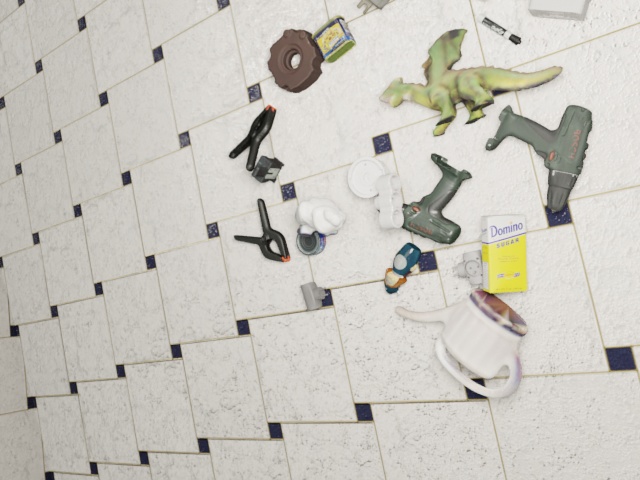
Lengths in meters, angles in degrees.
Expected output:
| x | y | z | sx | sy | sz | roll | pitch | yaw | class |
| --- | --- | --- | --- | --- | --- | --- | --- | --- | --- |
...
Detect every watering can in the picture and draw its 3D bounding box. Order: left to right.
| x | y | z | sx | sy | sz | roll | pitch | yaw | class |
| --- | --- | --- | --- | --- | --- | --- | --- | --- | --- |
| 0.344 | 0.210 | 1.236 | 0.353 | 0.104 | 0.221 | 42 | 112 | 33 | watering can |

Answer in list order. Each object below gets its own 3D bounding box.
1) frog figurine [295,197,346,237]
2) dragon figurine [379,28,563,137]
| x | y | z | sx | sy | sz | roll | pitch | yaw | class |
| --- | --- | --- | --- | --- | --- | --- | --- | --- | --- |
| 0.004 | -0.070 | 1.393 | 0.137 | 0.157 | 0.124 | 19 | 71 | -3 | frog figurine |
| 0.330 | -0.396 | 1.222 | 0.406 | 0.122 | 0.246 | -21 | 74 | 29 | dragon figurine |
